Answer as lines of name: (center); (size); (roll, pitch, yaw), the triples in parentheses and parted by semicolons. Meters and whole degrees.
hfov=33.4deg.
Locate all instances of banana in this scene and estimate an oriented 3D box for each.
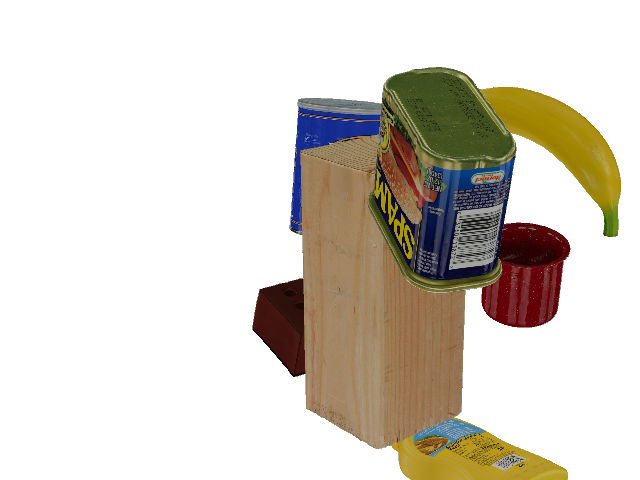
banana: (0.175, -0.083, 0.859); (0.037, 0.070, 0.198); (4, 31, -42)

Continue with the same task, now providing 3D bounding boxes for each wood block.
wood block: (0.047, 0.034, 0.792); (0.090, 0.206, 0.090); (-15, 24, -36)

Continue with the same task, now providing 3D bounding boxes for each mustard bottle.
mustard bottle: (0.132, 0.209, 1.014); (0.096, 0.058, 0.192); (-15, 24, -38)

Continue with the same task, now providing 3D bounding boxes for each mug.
mug: (0.211, 0.032, 1.139); (0.093, 0.081, 0.117); (-6, 31, -8)

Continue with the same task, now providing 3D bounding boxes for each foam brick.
foam brick: (-0.021, 0.080, 1.002); (0.052, 0.051, 0.078); (-14, 40, -32)

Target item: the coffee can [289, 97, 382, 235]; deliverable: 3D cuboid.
coffee can: (0.022, -0.078, 1.147); (0.103, 0.140, 0.103); (4, 12, -1)

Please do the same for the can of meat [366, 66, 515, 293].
can of meat: (0.066, -0.036, 0.588); (0.057, 0.084, 0.102); (-7, 39, -13)
